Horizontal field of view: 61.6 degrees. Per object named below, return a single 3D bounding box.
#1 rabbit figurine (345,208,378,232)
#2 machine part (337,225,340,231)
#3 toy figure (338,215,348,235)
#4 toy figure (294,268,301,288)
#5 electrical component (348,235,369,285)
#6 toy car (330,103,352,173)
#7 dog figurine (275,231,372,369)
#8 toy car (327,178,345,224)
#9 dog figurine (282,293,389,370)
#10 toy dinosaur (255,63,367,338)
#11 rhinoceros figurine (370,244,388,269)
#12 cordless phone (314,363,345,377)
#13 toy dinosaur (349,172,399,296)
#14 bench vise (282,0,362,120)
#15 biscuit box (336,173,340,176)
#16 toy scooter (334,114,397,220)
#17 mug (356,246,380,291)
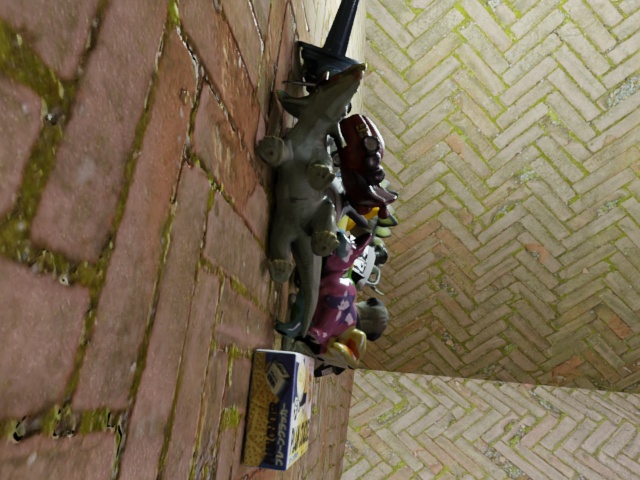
[{"bbox_3d":[0.073,-0.095,1.426,0.122,0.162,0.173,49,-47,44],"label":"rabbit figurine"},{"bbox_3d":[-0.002,-0.003,1.116,0.243,0.079,0.079,-42,135,-82],"label":"machine part"},{"bbox_3d":[0.027,-0.030,1.284,0.082,0.089,0.180,95,-2,-77],"label":"toy figure"},{"bbox_3d":[-0.021,0.076,1.069,0.058,0.064,0.154,-46,173,6],"label":"toy figure"},{"bbox_3d":[0.050,0.056,1.179,0.115,0.058,0.134,-40,-157,35],"label":"electrical component"},{"bbox_3d":[0.034,-0.233,1.106,0.073,0.056,0.201,-86,179,-52],"label":"toy car"},{"bbox_3d":[0.032,0.091,0.933,0.191,0.109,0.219,41,65,-32],"label":"dog figurine"},{"bbox_3d":[-0.007,-0.070,0.956,0.109,0.103,0.161,-69,163,-70],"label":"toy car"},{"bbox_3d":[0.031,0.188,1.021,0.121,0.191,0.172,74,23,-69],"label":"dog figurine"},{"bbox_3d":[-0.022,-0.068,0.821,0.192,0.131,0.404,-71,169,-62],"label":"toy dinosaur"},{"bbox_3d":[0.081,0.033,1.382,0.112,0.190,0.073,179,-85,-70],"label":"rhinoceros figurine"},{"bbox_3d":[0.007,0.238,1.350,0.146,0.089,0.184,80,-4,-58],"label":"cordless phone"},{"bbox_3d":[0.121,-0.071,1.537,0.105,0.199,0.470,-92,-178,-80],"label":"toy dinosaur"},{"bbox_3d":[0.025,-0.330,0.934,0.224,0.129,0.240,-89,-163,-71],"label":"bench vise"},{"bbox_3d":[0.044,-0.179,1.302,0.203,0.059,0.062,-95,-171,-52],"label":"biscuit box"},{"bbox_3d":[0.077,-0.106,0.871,0.135,0.075,0.183,-121,-161,-53],"label":"toy scooter"},{"bbox_3d":[0.091,0.076,1.274,0.081,0.109,0.107,-36,-157,42],"label":"mug"}]
